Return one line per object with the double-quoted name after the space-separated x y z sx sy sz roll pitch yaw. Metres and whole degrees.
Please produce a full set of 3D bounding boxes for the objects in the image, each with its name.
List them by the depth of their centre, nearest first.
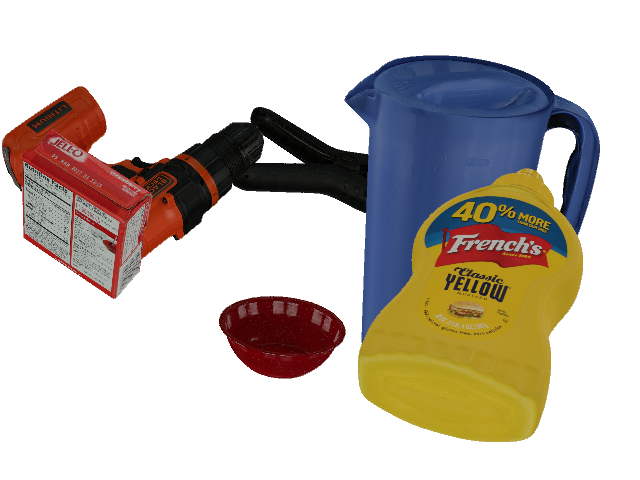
0.096 0.022 0.600 0.096 0.058 0.191 11 43 19 "mustard bottle"
-0.141 -0.015 0.641 0.073 0.030 0.089 32 -36 8 "gelatin box"
0.105 -0.011 0.821 0.144 0.243 0.149 -19 36 -37 "pitcher"
-0.165 -0.068 0.915 0.188 0.057 0.184 27 54 33 "power drill"
0.015 -0.061 1.024 0.210 0.036 0.164 21 28 1 "clamp"
-0.050 0.130 1.362 0.162 0.055 0.162 5 23 -2 "bowl"
